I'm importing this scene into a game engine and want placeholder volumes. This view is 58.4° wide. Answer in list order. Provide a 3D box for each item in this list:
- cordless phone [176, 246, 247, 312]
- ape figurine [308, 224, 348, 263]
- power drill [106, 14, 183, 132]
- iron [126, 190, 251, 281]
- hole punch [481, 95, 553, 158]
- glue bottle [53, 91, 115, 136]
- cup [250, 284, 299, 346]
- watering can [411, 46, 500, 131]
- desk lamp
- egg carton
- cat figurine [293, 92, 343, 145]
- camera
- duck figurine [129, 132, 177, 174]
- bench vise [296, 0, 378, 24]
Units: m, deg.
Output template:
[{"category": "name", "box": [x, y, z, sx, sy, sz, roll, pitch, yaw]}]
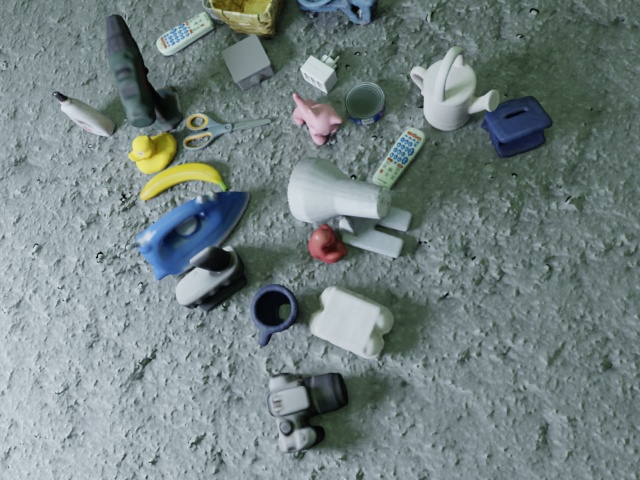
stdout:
[{"category": "cordless phone", "box": [-0.229, 0.064, 1.099, 0.147, 0.185, 0.094, -39, 73, 0]}, {"category": "ape figurine", "box": [0.010, 0.004, 1.117, 0.076, 0.092, 0.078, -3, 76, 10]}, {"category": "power drill", "box": [-0.373, -0.328, 1.210, 0.075, 0.209, 0.229, -18, 74, 6]}, {"category": "iron", "box": [-0.264, -0.037, 1.153, 0.258, 0.141, 0.118, -38, 73, 0]}, {"category": "hole punch", "box": [0.377, -0.227, 1.105, 0.108, 0.091, 0.101, -20, 74, 5]}, {"category": "glue bottle", "box": [-0.522, -0.279, 1.245, 0.078, 0.173, 0.037, 13, 79, 14]}, {"category": "cup", "box": [-0.081, 0.149, 1.098, 0.091, 0.095, 0.118, 15, 80, 14]}, {"category": "watering can", "box": [0.255, -0.293, 1.090, 0.172, 0.194, 0.101, 7, 78, 13]}, {"category": "desk lamp", "box": [0.060, -0.063, 1.061, 0.203, 0.214, 0.118, 16, 80, 14]}, {"category": "egg carton", "box": [0.060, 0.154, 1.083, 0.150, 0.069, 0.107, 21, 81, 15]}, {"category": "cat figurine", "box": [-0.009, -0.255, 1.171, 0.067, 0.118, 0.127, -44, 73, -2]}, {"category": "camera", "box": [-0.018, 0.304, 1.045, 0.136, 0.101, 0.143, -16, 74, 7]}, {"category": "duck figurine", "box": [-0.367, -0.200, 1.242, 0.104, 0.086, 0.077, -41, 73, -1]}, {"category": "bench vise", "box": [0.035, -0.551, 1.181, 0.207, 0.220, 0.121, -5, 76, 10]}]
